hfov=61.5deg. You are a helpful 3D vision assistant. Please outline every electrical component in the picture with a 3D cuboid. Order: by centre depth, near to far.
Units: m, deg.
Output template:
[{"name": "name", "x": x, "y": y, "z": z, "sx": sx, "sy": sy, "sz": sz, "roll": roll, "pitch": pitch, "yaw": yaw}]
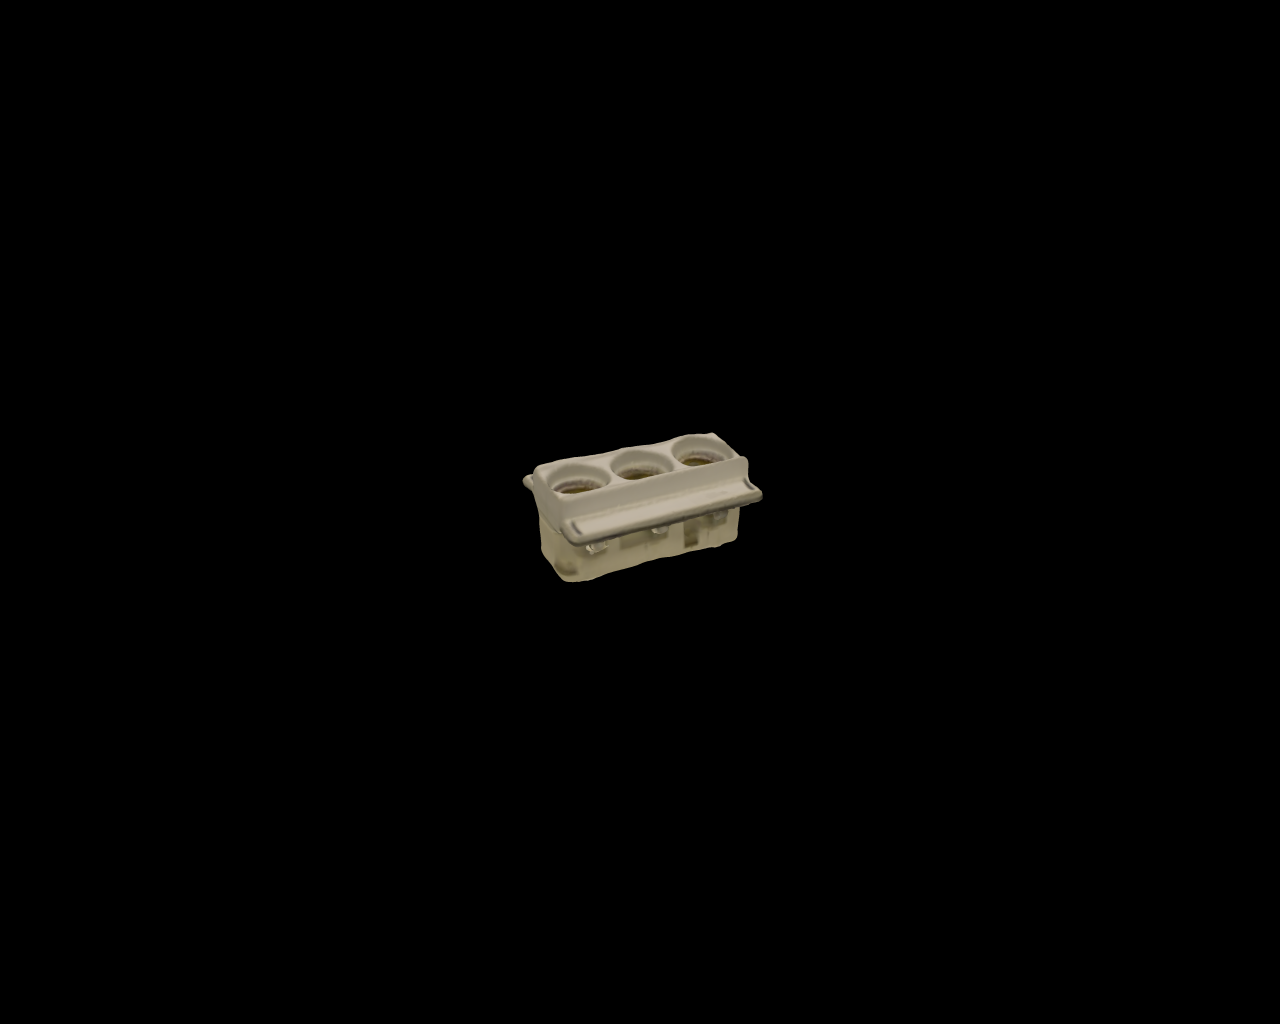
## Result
[{"name": "electrical component", "x": 0.001, "y": -0.003, "z": 0.650, "sx": 0.121, "sy": 0.063, "sz": 0.079, "roll": -13, "pitch": 32, "yaw": -22}]
